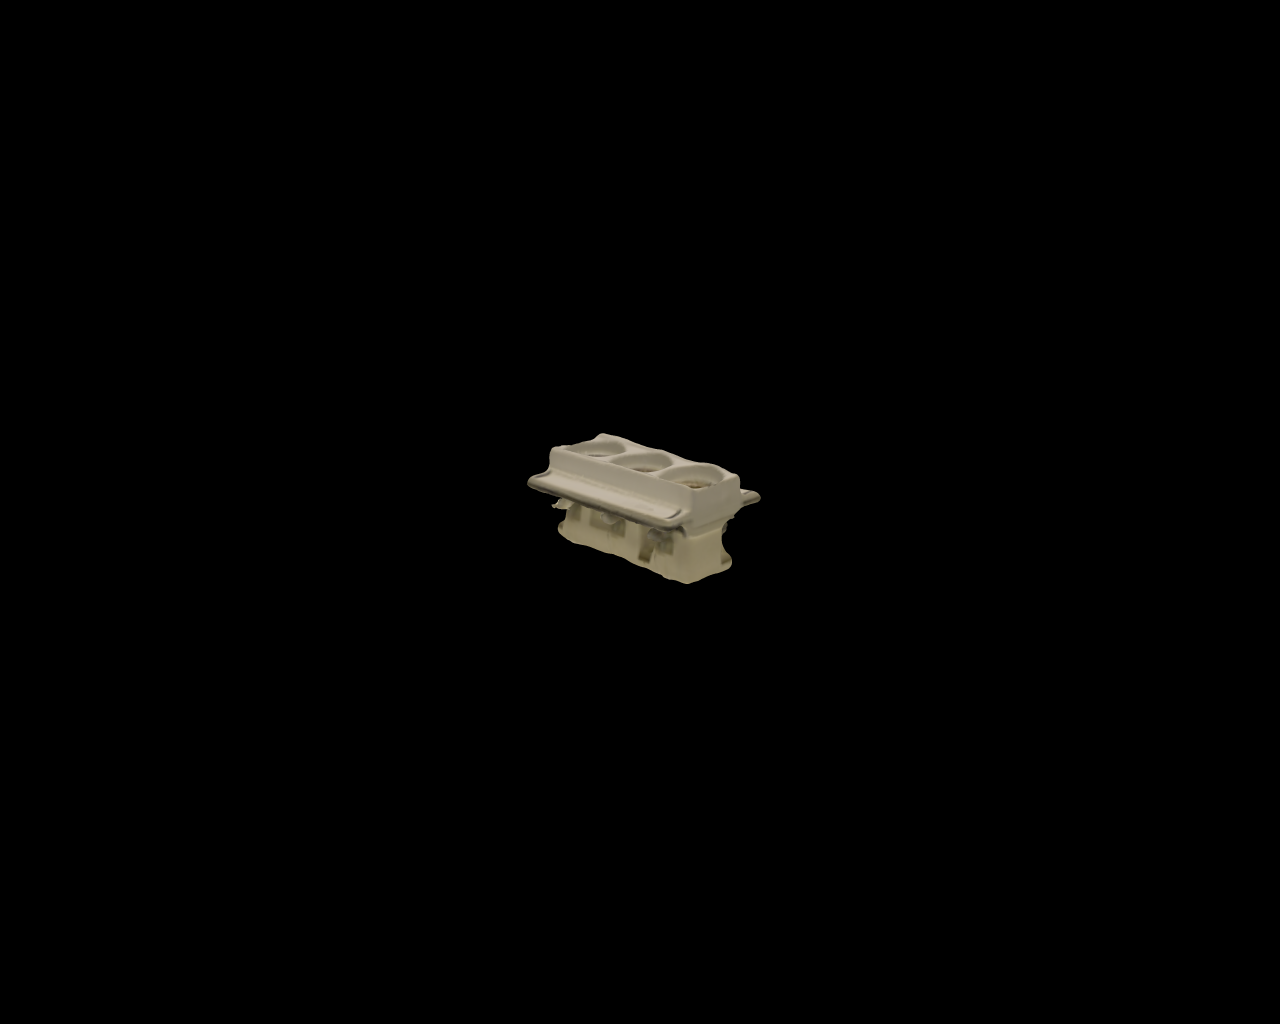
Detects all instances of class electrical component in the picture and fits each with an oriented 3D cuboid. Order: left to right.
[{"bbox_3d":[0.001,-0.003,0.650,0.079,0.063,0.121,-18,26,-41],"label":"electrical component"}]
